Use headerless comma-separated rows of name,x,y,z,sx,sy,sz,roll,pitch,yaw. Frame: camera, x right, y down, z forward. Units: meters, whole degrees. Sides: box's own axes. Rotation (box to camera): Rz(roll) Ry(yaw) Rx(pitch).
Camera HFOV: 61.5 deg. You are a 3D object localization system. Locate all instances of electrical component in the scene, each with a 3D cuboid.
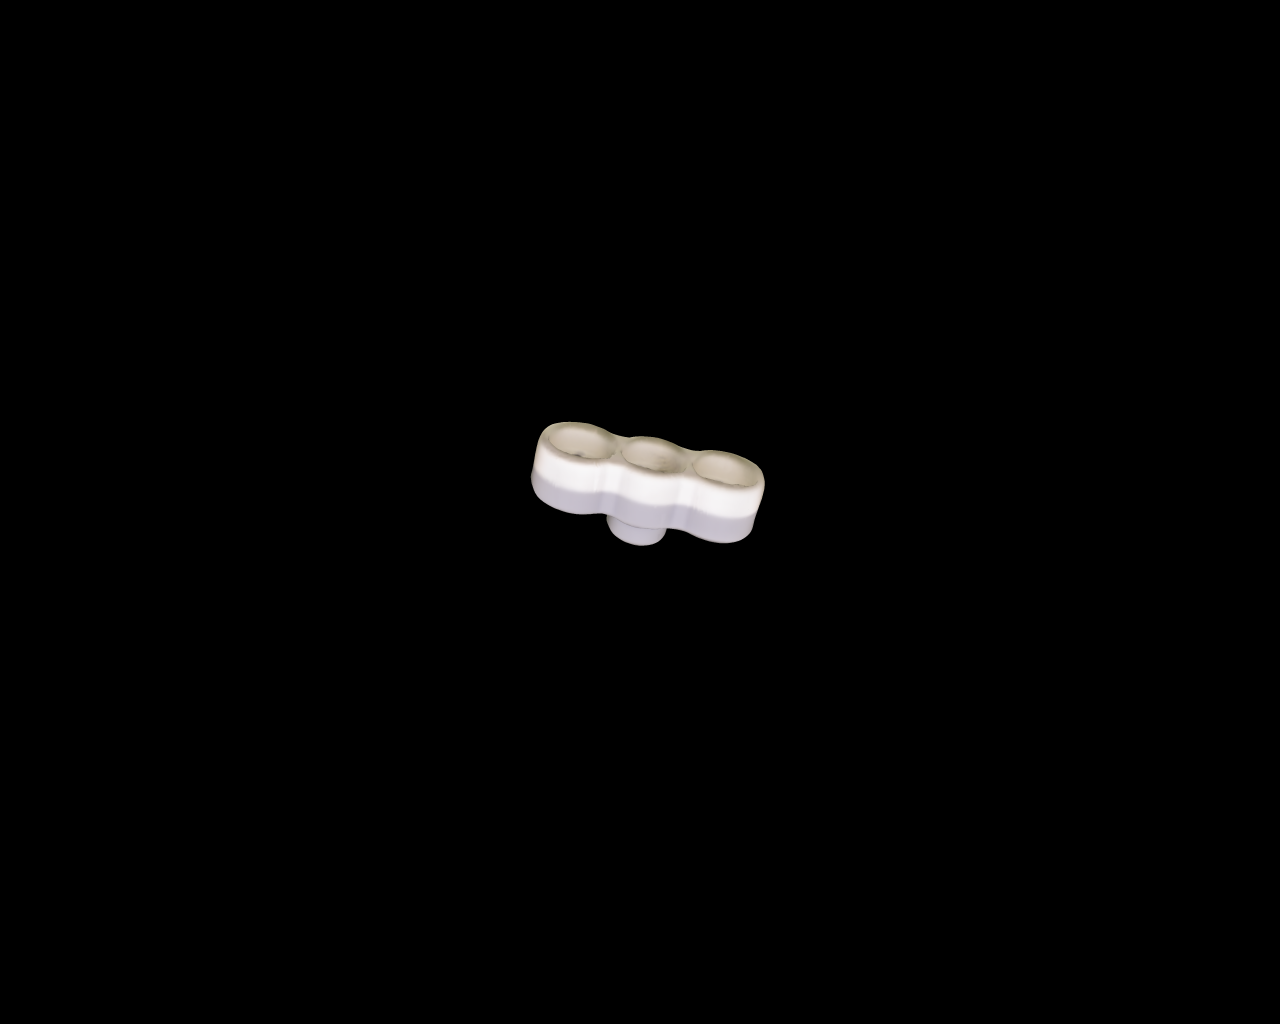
electrical component,0.001,-0.003,0.650,0.138,0.073,0.052,11,30,-7
